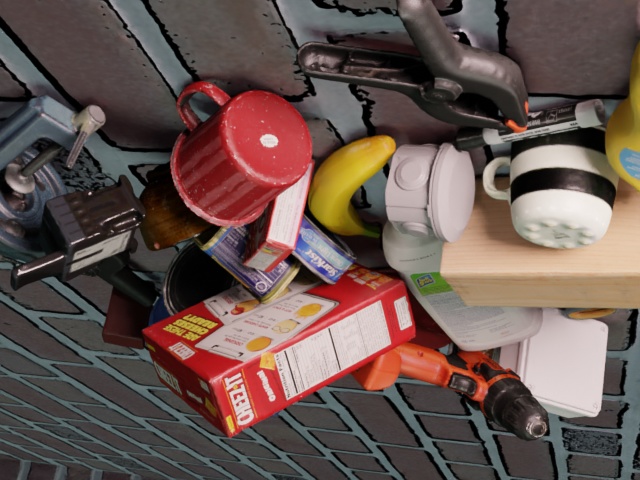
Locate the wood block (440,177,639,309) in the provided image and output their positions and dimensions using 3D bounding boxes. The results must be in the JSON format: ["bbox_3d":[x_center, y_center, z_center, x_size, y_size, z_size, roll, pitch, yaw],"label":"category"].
[{"bbox_3d":[0.215,0.002,0.894,0.206,0.091,0.090,-1,157,25],"label":"wood block"}]

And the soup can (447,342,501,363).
[{"bbox_3d":[0.214,0.141,1.286,0.102,0.068,0.069,16,158,-18],"label":"soup can"}]

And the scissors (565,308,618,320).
[{"bbox_3d":[0.296,0.047,1.080,0.096,0.016,0.202,15,158,-14],"label":"scissors"}]

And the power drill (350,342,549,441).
[{"bbox_3d":[0.127,0.144,1.100,0.187,0.057,0.185,19,-174,-19],"label":"power drill"}]

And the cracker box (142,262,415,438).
[{"bbox_3d":[-0.040,0.092,1.032,0.213,0.072,0.164,-26,-157,-23],"label":"cracker box"}]

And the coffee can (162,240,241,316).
[{"bbox_3d":[-0.090,0.066,1.176,0.103,0.103,0.140,-5,155,33],"label":"coffee can"}]

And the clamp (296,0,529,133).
[{"bbox_3d":[0.083,-0.117,0.716,0.171,0.039,0.120,14,165,-24],"label":"clamp"}]

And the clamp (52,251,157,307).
[{"bbox_3d":[-0.277,0.022,1.233,0.164,0.036,0.210,9,157,1],"label":"clamp"}]

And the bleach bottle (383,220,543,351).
[{"bbox_3d":[0.134,0.028,1.034,0.103,0.068,0.250,-18,145,19],"label":"bleach bottle"}]

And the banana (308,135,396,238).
[{"bbox_3d":[0.024,-0.045,0.937,0.069,0.037,0.198,-9,161,-4],"label":"banana"}]

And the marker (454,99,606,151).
[{"bbox_3d":[0.153,-0.084,0.796,0.121,0.020,0.020,-9,153,39],"label":"marker"}]

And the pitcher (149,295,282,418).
[{"bbox_3d":[-0.141,0.139,1.376,0.149,0.145,0.242,-7,153,9],"label":"pitcher"}]

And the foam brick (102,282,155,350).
[{"bbox_3d":[-0.240,0.093,1.346,0.053,0.078,0.051,11,158,-5],"label":"foam brick"}]

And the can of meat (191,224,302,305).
[{"bbox_3d":[-0.075,0.007,1.018,0.084,0.057,0.102,42,176,-20],"label":"can of meat"}]

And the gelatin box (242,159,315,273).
[{"bbox_3d":[-0.038,-0.024,0.936,0.030,0.089,0.073,18,158,-15],"label":"gelatin box"}]

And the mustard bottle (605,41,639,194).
[{"bbox_3d":[0.247,-0.074,0.726,0.096,0.058,0.191,5,159,6],"label":"mustard bottle"}]

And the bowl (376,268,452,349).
[{"bbox_3d":[0.103,0.085,1.207,0.162,0.055,0.162,9,159,3],"label":"bowl"}]

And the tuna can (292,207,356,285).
[{"bbox_3d":[-0.007,0.001,1.004,0.086,0.034,0.086,42,-174,-6],"label":"tuna can"}]

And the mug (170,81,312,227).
[{"bbox_3d":[-0.066,-0.076,0.840,0.117,0.093,0.082,52,143,-6],"label":"mug"}]
